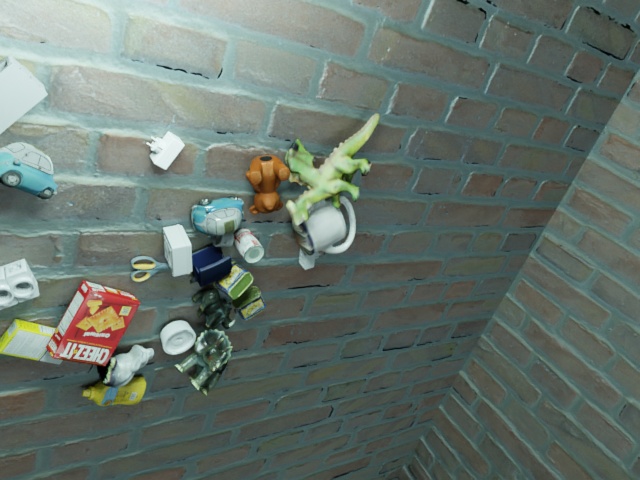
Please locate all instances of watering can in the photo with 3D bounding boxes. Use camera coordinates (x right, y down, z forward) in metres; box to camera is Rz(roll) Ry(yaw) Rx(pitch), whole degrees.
[{"bbox_3d":[0.005,-0.086,1.707,0.226,0.105,0.341,-28,122,-17],"label":"watering can"}]

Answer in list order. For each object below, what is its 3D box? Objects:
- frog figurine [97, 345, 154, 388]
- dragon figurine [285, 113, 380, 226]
[{"bbox_3d":[-0.603,0.395,1.612,0.136,0.124,0.159,-28,158,34],"label":"frog figurine"},{"bbox_3d":[0.015,-0.231,1.569,0.242,0.123,0.410,19,91,-22],"label":"dragon figurine"}]
